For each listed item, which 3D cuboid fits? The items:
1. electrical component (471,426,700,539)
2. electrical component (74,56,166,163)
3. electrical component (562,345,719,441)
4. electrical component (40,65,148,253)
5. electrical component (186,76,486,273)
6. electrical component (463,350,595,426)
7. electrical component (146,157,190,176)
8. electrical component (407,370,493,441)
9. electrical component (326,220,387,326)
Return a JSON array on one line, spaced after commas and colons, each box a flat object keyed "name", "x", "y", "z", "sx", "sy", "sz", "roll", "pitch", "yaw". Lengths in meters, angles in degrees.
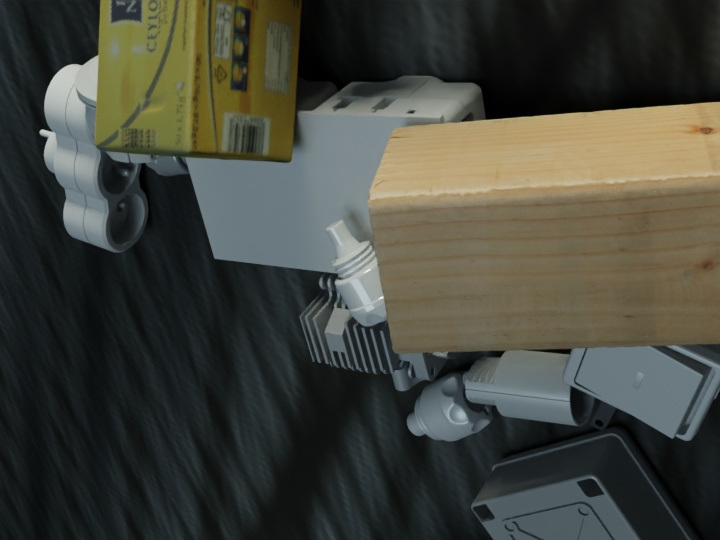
[{"name": "electrical component", "x": 0.149, "y": 0.169, "z": 0.707, "sx": 0.109, "sy": 0.056, "sz": 0.108, "roll": -27, "pitch": 103, "yaw": 43}, {"name": "electrical component", "x": -0.141, "y": -0.110, "z": 0.700, "sx": 0.080, "sy": 0.080, "sz": 0.051, "roll": 18, "pitch": 133, "yaw": 24}, {"name": "electrical component", "x": 0.159, "y": 0.044, "z": 0.610, "sx": 0.096, "sy": 0.061, "sz": 0.061, "roll": 26, "pitch": 131, "yaw": 18}, {"name": "electrical component", "x": -0.203, "y": -0.083, "z": 0.779, "sx": 0.074, "sy": 0.052, "sz": 0.138, "roll": 18, "pitch": 129, "yaw": 24}, {"name": "electrical component", "x": -0.012, "y": -0.058, "z": 0.658, "sx": 0.186, "sy": 0.060, "sz": 0.105, "roll": 7, "pitch": 123, "yaw": 31}, {"name": "electrical component", "x": 0.103, "y": 0.072, "z": 0.680, "sx": 0.081, "sy": 0.043, "sz": 0.043, "roll": 3, "pitch": 121, "yaw": 33}, {"name": "electrical component", "x": -0.116, "y": -0.082, "z": 0.732, "sx": 0.061, "sy": 0.035, "sz": 0.035, "roll": -1, "pitch": 119, "yaw": 33}, {"name": "electrical component", "x": 0.057, "y": 0.095, "z": 0.728, "sx": 0.043, "sy": 0.043, "sz": 0.062, "roll": 51, "pitch": 135, "yaw": -6}, {"name": "electrical component", "x": 0.000, "y": 0.000, "z": 0.622, "sx": 0.035, "sy": 0.035, "sz": 0.061, "roll": -20, "pitch": 105, "yaw": 42}]
